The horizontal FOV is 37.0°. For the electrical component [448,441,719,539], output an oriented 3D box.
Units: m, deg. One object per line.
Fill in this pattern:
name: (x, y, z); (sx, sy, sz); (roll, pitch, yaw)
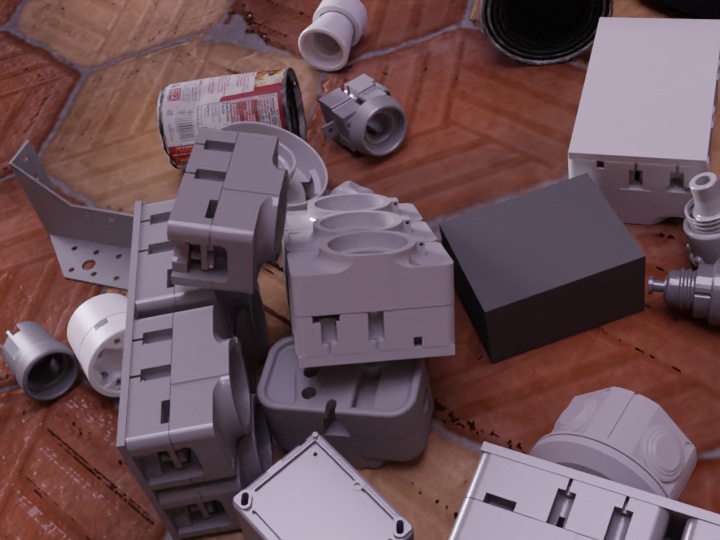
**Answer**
electrical component: (0.142, 0.154, 0.500); (0.186, 0.105, 0.060); (14, 63, 24)

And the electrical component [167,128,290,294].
electrical component: (-0.073, -0.035, 0.624); (0.056, 0.050, 0.089); (7, 46, 1)

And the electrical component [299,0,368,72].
electrical component: (-0.022, -0.203, 0.913); (0.045, 0.045, 0.055); (9, 50, 21)

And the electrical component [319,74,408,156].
electrical component: (0.004, -0.117, 0.829); (0.066, 0.048, 0.055); (-32, 42, -16)

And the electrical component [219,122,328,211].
electrical component: (-0.075, -0.059, 0.777); (0.099, 0.064, 0.099); (14, 42, -13)

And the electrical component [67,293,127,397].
electrical component: (-0.162, 0.048, 0.712); (0.055, 0.055, 0.047); (-32, 45, -16)

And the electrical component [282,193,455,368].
electrical component: (0.000, 0.000, 0.656); (0.089, 0.061, 0.150); (-4, 17, -5)

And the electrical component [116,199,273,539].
electrical component: (-0.096, 0.053, 0.655); (0.060, 0.105, 0.186); (-11, 47, 4)

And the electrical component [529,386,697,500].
electrical component: (0.134, 0.105, 0.572); (0.080, 0.080, 0.051); (20, 51, 29)

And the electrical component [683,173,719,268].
electrical component: (0.226, -0.033, 0.682); (0.048, 0.062, 0.048); (-22, 31, 14)

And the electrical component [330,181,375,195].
electrical component: (-0.014, -0.029, 0.753); (0.043, 0.043, 0.062); (21, 57, 29)

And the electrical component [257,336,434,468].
electrical component: (-0.007, 0.079, 0.642); (0.095, 0.059, 0.053); (2, 49, 15)

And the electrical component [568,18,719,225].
electrical component: (0.204, -0.108, 0.761); (0.089, 0.061, 0.150); (6, 50, 18)

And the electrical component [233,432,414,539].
electrical component: (-0.014, 0.149, 0.584); (0.062, 0.061, 0.096); (-37, 59, -22)

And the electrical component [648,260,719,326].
electrical component: (0.218, 0.014, 0.661); (0.078, 0.040, 0.040); (7, 50, 20)

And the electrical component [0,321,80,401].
electrical component: (-0.217, 0.060, 0.724); (0.040, 0.040, 0.046); (-37, 45, -20)
